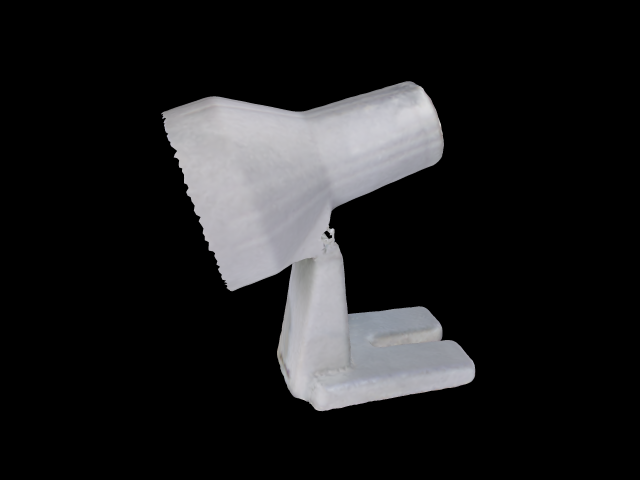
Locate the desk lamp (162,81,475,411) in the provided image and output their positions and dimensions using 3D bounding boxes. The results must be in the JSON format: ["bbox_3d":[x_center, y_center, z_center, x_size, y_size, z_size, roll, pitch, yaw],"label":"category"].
[{"bbox_3d":[0.004,0.001,0.400,0.203,0.214,0.117,-6,24,-14],"label":"desk lamp"}]
